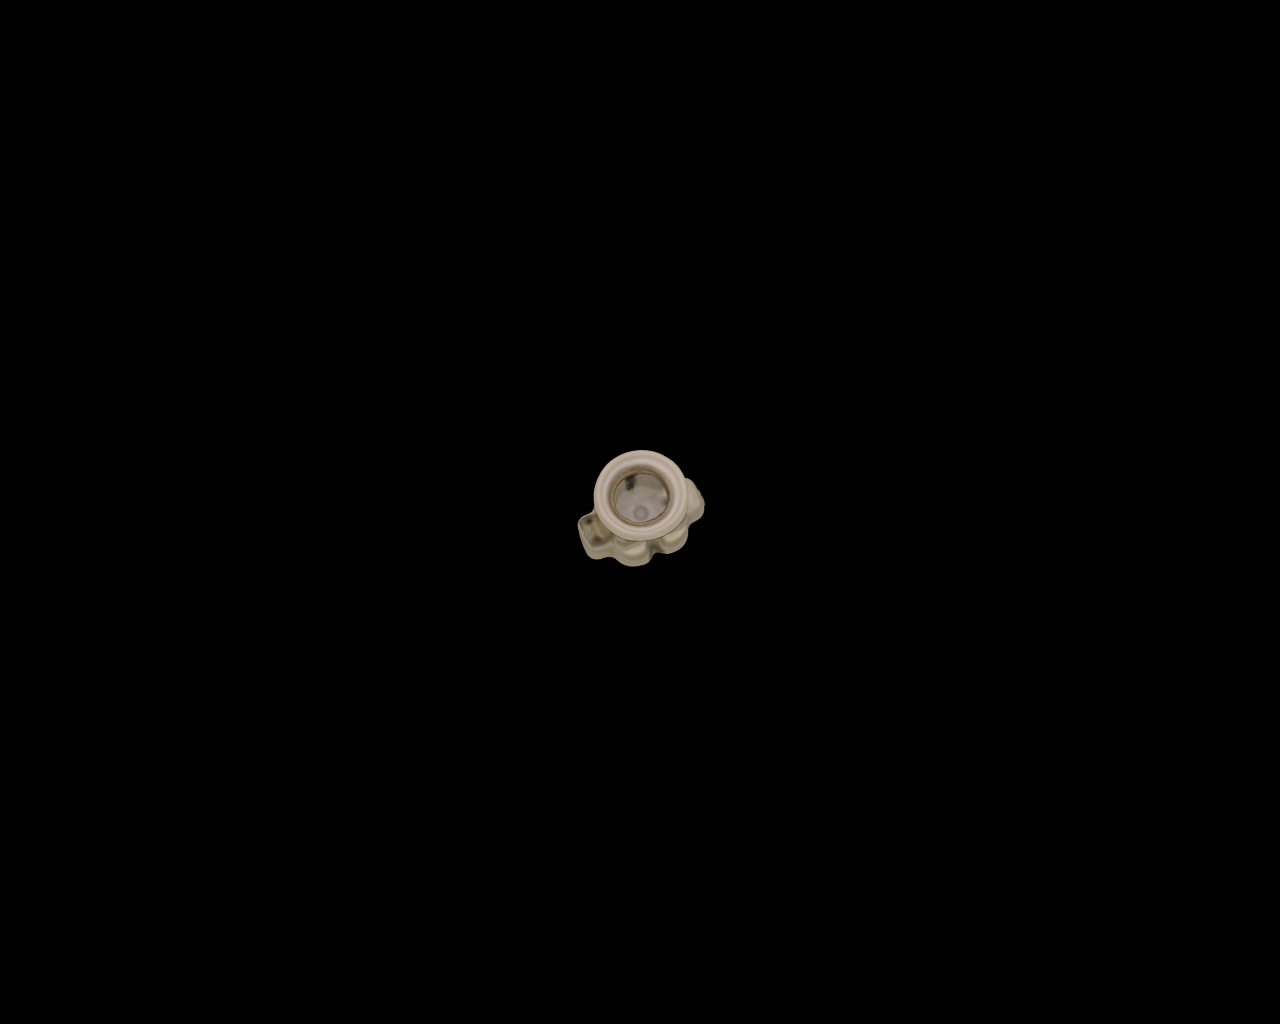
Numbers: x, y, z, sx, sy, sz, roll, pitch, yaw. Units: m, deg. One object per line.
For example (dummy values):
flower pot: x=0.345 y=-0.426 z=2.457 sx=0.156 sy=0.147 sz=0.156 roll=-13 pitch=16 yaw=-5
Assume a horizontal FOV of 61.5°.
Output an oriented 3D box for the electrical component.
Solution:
electrical component: x=0.001 y=-0.003 z=0.650 sx=0.078 sy=0.058 sz=0.057 roll=-21 pitch=-18 yaw=-7
